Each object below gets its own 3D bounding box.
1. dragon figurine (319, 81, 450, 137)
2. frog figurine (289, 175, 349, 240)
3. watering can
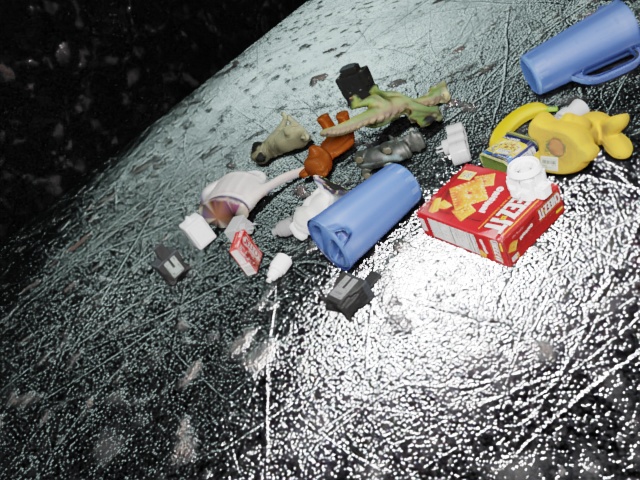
[{"bbox_3d":[0.213,-0.348,1.406,0.244,0.120,0.417,14,41,42],"label":"dragon figurine"},{"bbox_3d":[0.004,-0.062,1.241,0.122,0.157,0.139,8,22,-46],"label":"frog figurine"},{"bbox_3d":[-0.211,-0.139,1.507,0.347,0.102,0.230,-6,38,21],"label":"watering can"}]
